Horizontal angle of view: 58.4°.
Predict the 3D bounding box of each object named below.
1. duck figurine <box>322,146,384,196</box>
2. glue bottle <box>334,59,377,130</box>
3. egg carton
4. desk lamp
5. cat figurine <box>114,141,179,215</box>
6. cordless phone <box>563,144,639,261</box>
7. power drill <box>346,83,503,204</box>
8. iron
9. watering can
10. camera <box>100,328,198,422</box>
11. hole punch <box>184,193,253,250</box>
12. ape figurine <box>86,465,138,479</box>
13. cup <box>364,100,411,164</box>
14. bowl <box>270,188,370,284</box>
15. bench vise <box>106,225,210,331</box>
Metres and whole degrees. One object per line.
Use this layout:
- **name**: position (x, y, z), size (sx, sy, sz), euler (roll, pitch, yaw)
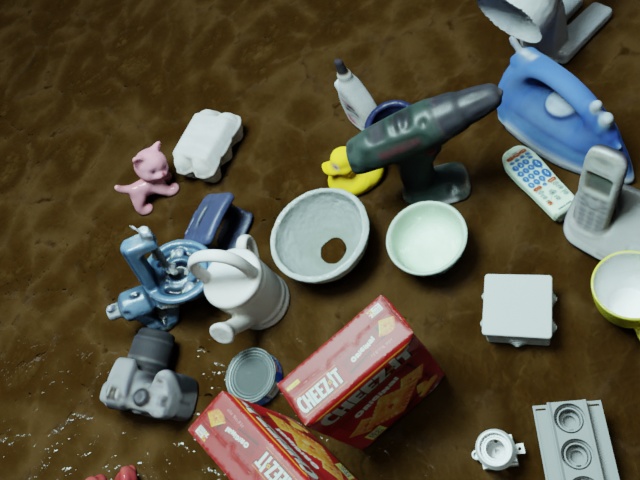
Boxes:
- **duck figurine**: position (0.053, -0.126, 0.970), size (0.104, 0.086, 0.077), euler (-18, 59, 13)
- **glue bottle**: position (0.057, -0.249, 0.978), size (0.037, 0.174, 0.078), euler (-47, 57, -5)
- **egg carton**: position (-0.218, -0.186, 1.121), size (0.107, 0.070, 0.150), euler (15, 71, 28)
- **desk lamp**: position (0.354, -0.379, 0.897), size (0.203, 0.214, 0.117), euler (-46, 57, -4)
- **cat figurine**: position (-0.338, -0.126, 1.112), size (0.128, 0.118, 0.067), euler (-38, 57, 1)
- **cordless phone**: position (0.391, -0.039, 0.727), size (0.147, 0.185, 0.094), euler (31, 79, 32)
- **power drill**: position (0.163, -0.131, 0.854), size (0.229, 0.209, 0.075), euler (-15, 60, 15)
- **iron**: position (0.364, -0.197, 0.844), size (0.118, 0.142, 0.257), euler (-39, 57, 0)
- **watering can**: position (-0.127, 0.071, 0.880), size (0.101, 0.195, 0.172), euler (-24, 58, 10)
- **camera**: position (-0.274, 0.213, 0.925), size (0.142, 0.101, 0.137), euler (2, 66, 23)
- **hole punch**: position (-0.192, -0.029, 1.019), size (0.100, 0.091, 0.109), euler (14, 71, 28)
- **ape figurine**: position (-0.323, 0.379, 0.866), size (0.077, 0.092, 0.076), euler (-19, 59, 13)
- **cup**: position (0.131, -0.159, 0.949), size (0.091, 0.095, 0.117), euler (-15, 60, 15)
- **bowl**: position (0.009, 0.003, 0.930), size (0.167, 0.075, 0.167), euler (-9, 62, 18)
- **bench vise**: position (-0.264, 0.069, 0.922), size (0.207, 0.220, 0.121), euler (-46, 57, -4)
